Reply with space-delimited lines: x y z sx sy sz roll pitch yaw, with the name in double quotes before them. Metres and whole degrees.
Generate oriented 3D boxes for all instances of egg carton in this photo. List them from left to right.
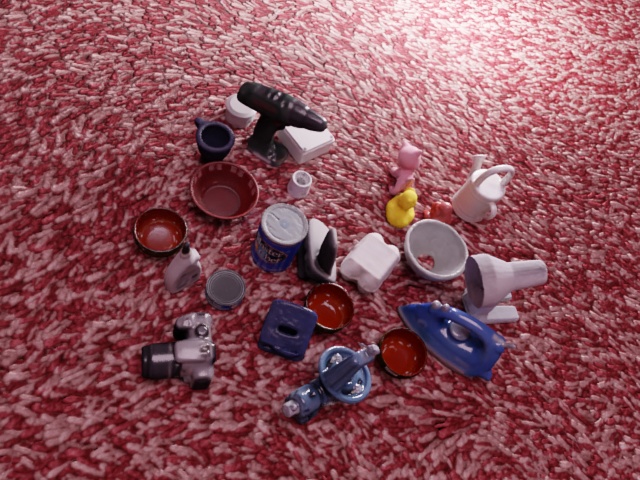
"egg carton" 0.119 0.053 1.356 0.107 0.069 0.150 37 57 5

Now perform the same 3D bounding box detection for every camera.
"camera" -0.275 0.214 1.114 0.137 0.100 0.143 0 61 -18

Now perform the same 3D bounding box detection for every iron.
"iron" 0.307 0.201 1.290 0.258 0.141 0.119 33 56 2

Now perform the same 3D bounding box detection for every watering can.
"watering can" 0.428 -0.142 1.497 0.101 0.194 0.172 -22 70 -27

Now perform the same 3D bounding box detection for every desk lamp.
"desk lamp" 0.413 0.110 1.334 0.204 0.213 0.118 -1 61 -19

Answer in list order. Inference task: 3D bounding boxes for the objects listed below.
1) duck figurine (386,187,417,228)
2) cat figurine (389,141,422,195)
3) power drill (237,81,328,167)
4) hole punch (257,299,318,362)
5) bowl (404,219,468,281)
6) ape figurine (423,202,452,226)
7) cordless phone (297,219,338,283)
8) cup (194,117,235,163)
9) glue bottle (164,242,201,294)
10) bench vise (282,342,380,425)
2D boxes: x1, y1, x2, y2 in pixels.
"duck figurine" 0.215 -0.088 1.460 0.077 0.086 0.104 25 56 -3
"cat figurine" 0.232 -0.191 1.506 0.067 0.117 0.128 11 58 -12
"power drill" -0.102 -0.277 1.390 0.229 0.208 0.076 32 56 2
"hole punch" -0.067 0.190 1.202 0.109 0.091 0.101 20 57 -6
"bowl" 0.275 0.037 1.414 0.168 0.074 0.167 8 59 -14
"ape figurine" 0.311 -0.068 1.476 0.076 0.092 0.078 36 57 4
"cordless phone" 0.012 0.005 1.279 0.094 0.185 0.147 2 61 -17
"cup" -0.265 -0.232 1.378 0.117 0.095 0.092 46 58 11
"glue bottle" -0.276 0.048 1.166 0.078 0.173 0.037 -30 73 -30
"bench vise" 0.033 0.281 1.106 0.121 0.219 0.208 40 57 7
